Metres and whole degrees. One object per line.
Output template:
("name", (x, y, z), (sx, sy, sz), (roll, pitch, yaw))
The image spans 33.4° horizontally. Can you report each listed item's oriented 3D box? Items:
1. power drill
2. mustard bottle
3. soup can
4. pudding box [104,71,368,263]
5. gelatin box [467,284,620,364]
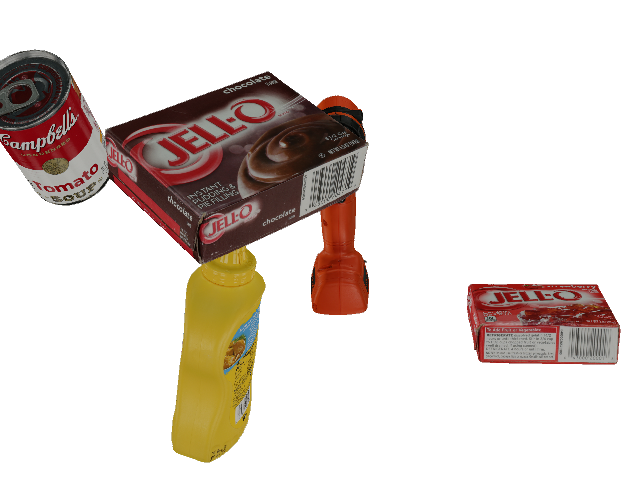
("power drill", (0.017, -0.030, 0.988), (0.057, 0.188, 0.184), (1, 20, 3))
("mustard bottle", (-0.078, 0.076, 0.841), (0.058, 0.192, 0.096), (17, 33, 12))
("soup can", (-0.197, -0.079, 0.774), (0.068, 0.068, 0.102), (0, -30, 10))
("pudding box", (-0.045, -0.043, 0.576), (0.113, 0.039, 0.090), (-24, 49, -33))
("gelatin box", (0.142, 0.052, 0.693), (0.089, 0.030, 0.073), (1, 18, 3))
